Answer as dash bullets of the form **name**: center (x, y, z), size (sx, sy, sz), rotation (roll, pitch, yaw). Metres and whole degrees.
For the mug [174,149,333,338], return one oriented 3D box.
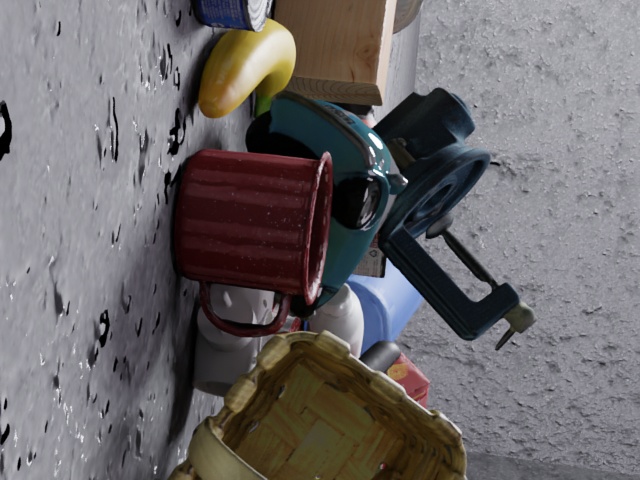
- **mug**: center (-0.041, 0.000, 0.645), size (0.093, 0.081, 0.117), rotation (44, 53, -81)

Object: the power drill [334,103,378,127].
- **power drill**: center (0.034, -0.090, 1.110), size (0.187, 0.057, 0.184), rotation (86, -4, -69)

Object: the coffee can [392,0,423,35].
- **coffee can**: center (0.064, -0.287, 1.121), size (0.140, 0.103, 0.103), rotation (-73, 168, -56)

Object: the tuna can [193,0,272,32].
- **tuna can**: center (-0.049, -0.165, 0.620), size (0.086, 0.034, 0.086), rotation (7, 90, -83)

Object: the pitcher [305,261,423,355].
- **pitcher**: center (0.045, 0.081, 1.256), size (0.149, 0.145, 0.242), rotation (65, 16, -5)

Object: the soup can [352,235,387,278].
- **soup can**: center (0.013, -0.004, 0.968), size (0.068, 0.102, 0.068), rotation (8, 89, -86)

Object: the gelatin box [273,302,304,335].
- **gelatin box**: center (-0.034, 0.099, 0.998), size (0.089, 0.030, 0.073), rotation (-64, 160, -68)

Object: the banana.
- **banana**: center (-0.042, -0.113, 0.706), size (0.197, 0.037, 0.069), rotation (-35, 131, -80)

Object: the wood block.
- **wood block**: center (0.019, -0.222, 0.872), size (0.090, 0.091, 0.206), rotation (29, 68, -82)

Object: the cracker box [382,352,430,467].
- **cracker box**: center (0.019, 0.223, 1.024), size (0.164, 0.072, 0.214), rotation (-25, 137, -27)

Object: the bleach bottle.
- **bleach bottle**: center (0.013, 0.135, 1.063), size (0.251, 0.068, 0.102), rotation (91, 5, -50)

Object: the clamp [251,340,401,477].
- **clamp**: center (-0.002, 0.151, 0.866), size (0.209, 0.036, 0.164), rotation (20, 76, -48)
